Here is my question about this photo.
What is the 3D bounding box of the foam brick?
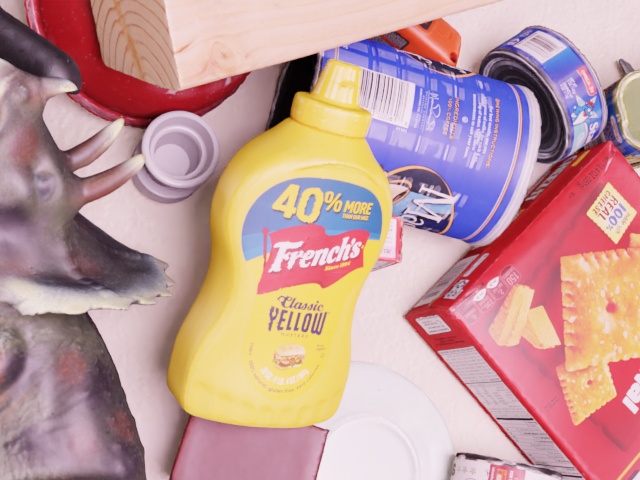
[{"bbox_3d":[-0.039,0.123,0.603,0.078,0.053,0.051,15,78,1],"label":"foam brick"}]

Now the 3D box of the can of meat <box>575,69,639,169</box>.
[{"bbox_3d":[0.226,-0.084,0.704,0.102,0.084,0.057,-15,86,-7],"label":"can of meat"}]

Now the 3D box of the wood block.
[{"bbox_3d":[-0.010,-0.151,0.556,0.205,0.090,0.091,-21,117,-28],"label":"wood block"}]

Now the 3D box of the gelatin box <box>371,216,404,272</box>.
[{"bbox_3d":[-0.004,0.001,0.632,0.089,0.073,0.030,5,79,-17],"label":"gelatin box"}]

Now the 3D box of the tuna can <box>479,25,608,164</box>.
[{"bbox_3d":[0.142,-0.092,0.688,0.033,0.086,0.086,-33,92,-18],"label":"tuna can"}]

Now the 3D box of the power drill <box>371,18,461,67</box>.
[{"bbox_3d":[0.095,-0.195,0.707,0.184,0.057,0.187,34,70,-7],"label":"power drill"}]

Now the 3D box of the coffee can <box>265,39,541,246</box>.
[{"bbox_3d":[0.046,-0.062,0.644,0.140,0.103,0.103,15,77,-15],"label":"coffee can"}]

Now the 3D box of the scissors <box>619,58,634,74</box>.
[{"bbox_3d":[0.286,-0.048,0.764,0.096,0.016,0.202,-19,87,-21],"label":"scissors"}]

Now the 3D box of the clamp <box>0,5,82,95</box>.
[{"bbox_3d":[-0.209,-0.113,0.591,0.120,0.039,0.171,-40,73,20],"label":"clamp"}]

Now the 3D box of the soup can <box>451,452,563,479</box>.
[{"bbox_3d":[0.105,0.185,0.640,0.068,0.069,0.102,16,76,-15],"label":"soup can"}]

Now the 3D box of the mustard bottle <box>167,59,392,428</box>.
[{"bbox_3d":[-0.013,0.001,0.555,0.096,0.058,0.192,9,105,-28],"label":"mustard bottle"}]

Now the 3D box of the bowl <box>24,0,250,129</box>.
[{"bbox_3d":[-0.081,-0.138,0.604,0.161,0.055,0.162,-12,112,-32],"label":"bowl"}]

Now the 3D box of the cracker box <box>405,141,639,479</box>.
[{"bbox_3d":[0.186,0.071,0.683,0.164,0.072,0.213,-43,96,-19],"label":"cracker box"}]
